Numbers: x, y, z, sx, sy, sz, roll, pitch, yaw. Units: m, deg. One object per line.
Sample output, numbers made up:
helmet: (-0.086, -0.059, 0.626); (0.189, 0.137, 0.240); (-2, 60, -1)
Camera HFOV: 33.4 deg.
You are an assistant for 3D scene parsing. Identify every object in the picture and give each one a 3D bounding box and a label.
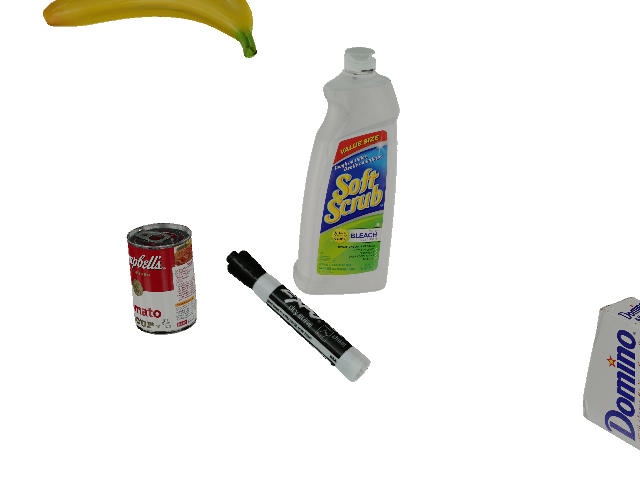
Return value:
bleach bottle: (0.026, -0.070, 1.082); (0.102, 0.251, 0.068); (-2, 25, -8)
banana: (-0.138, -0.200, 0.911); (0.198, 0.069, 0.037); (10, -42, 15)
marker: (-0.017, 0.048, 0.711); (0.121, 0.020, 0.020); (40, 14, 17)
soup can: (-0.168, 0.040, 1.134); (0.068, 0.102, 0.068); (-1, 22, 0)
sugar box: (0.261, 0.115, 0.719); (0.048, 0.093, 0.176); (-15, 29, -38)
